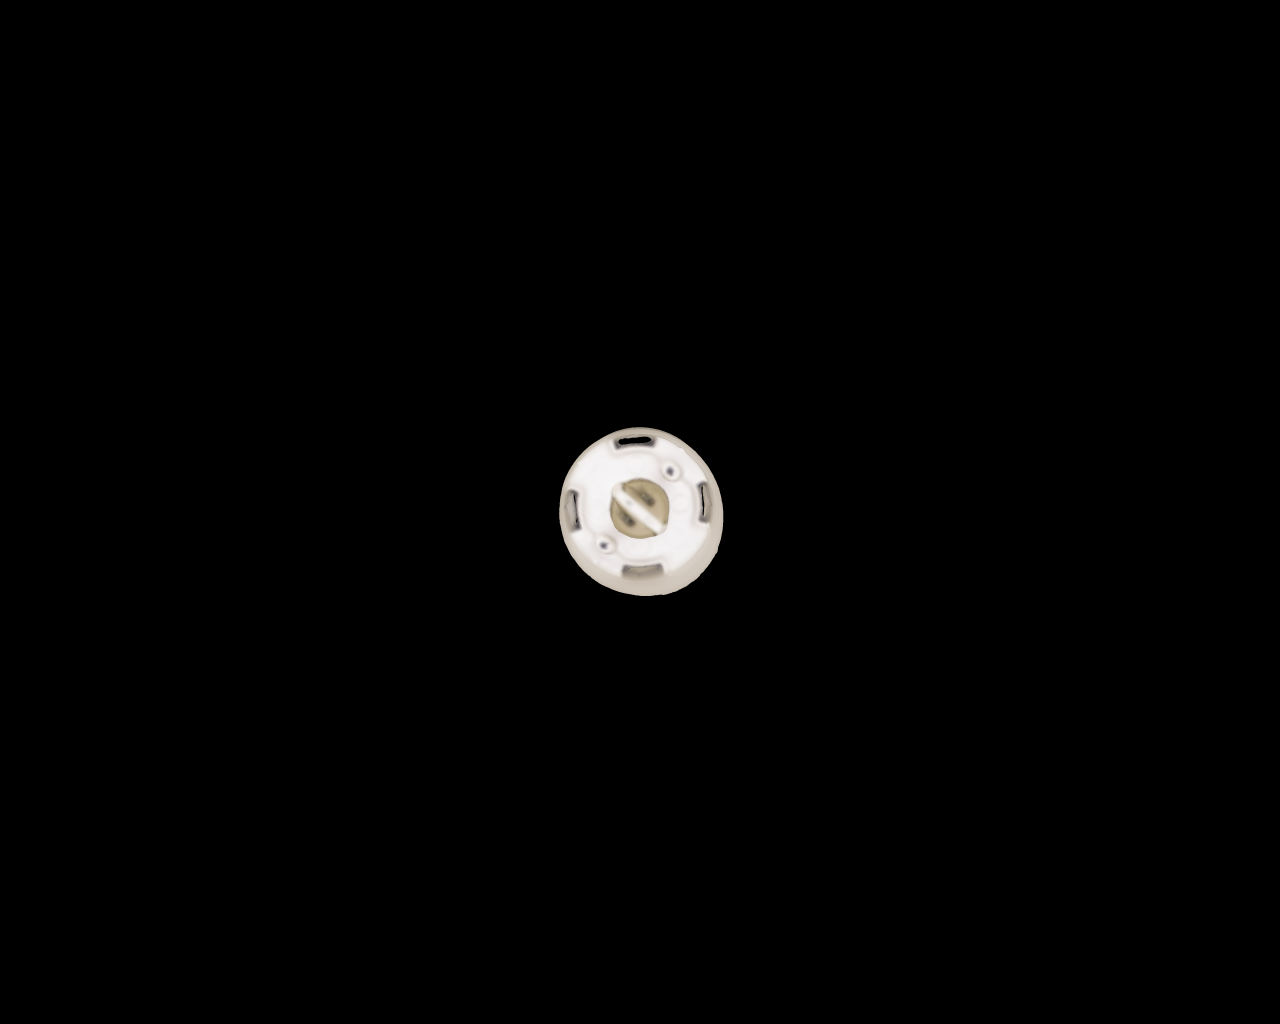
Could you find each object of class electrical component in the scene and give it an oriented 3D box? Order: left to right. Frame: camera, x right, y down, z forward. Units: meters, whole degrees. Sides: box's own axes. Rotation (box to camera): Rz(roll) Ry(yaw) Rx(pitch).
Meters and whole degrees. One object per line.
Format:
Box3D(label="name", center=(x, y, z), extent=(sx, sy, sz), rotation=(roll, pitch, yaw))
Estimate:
Box3D(label="electrical component", center=(0.001, -0.003, 0.650), extent=(0.099, 0.099, 0.064), rotation=(0, 12, 0))
